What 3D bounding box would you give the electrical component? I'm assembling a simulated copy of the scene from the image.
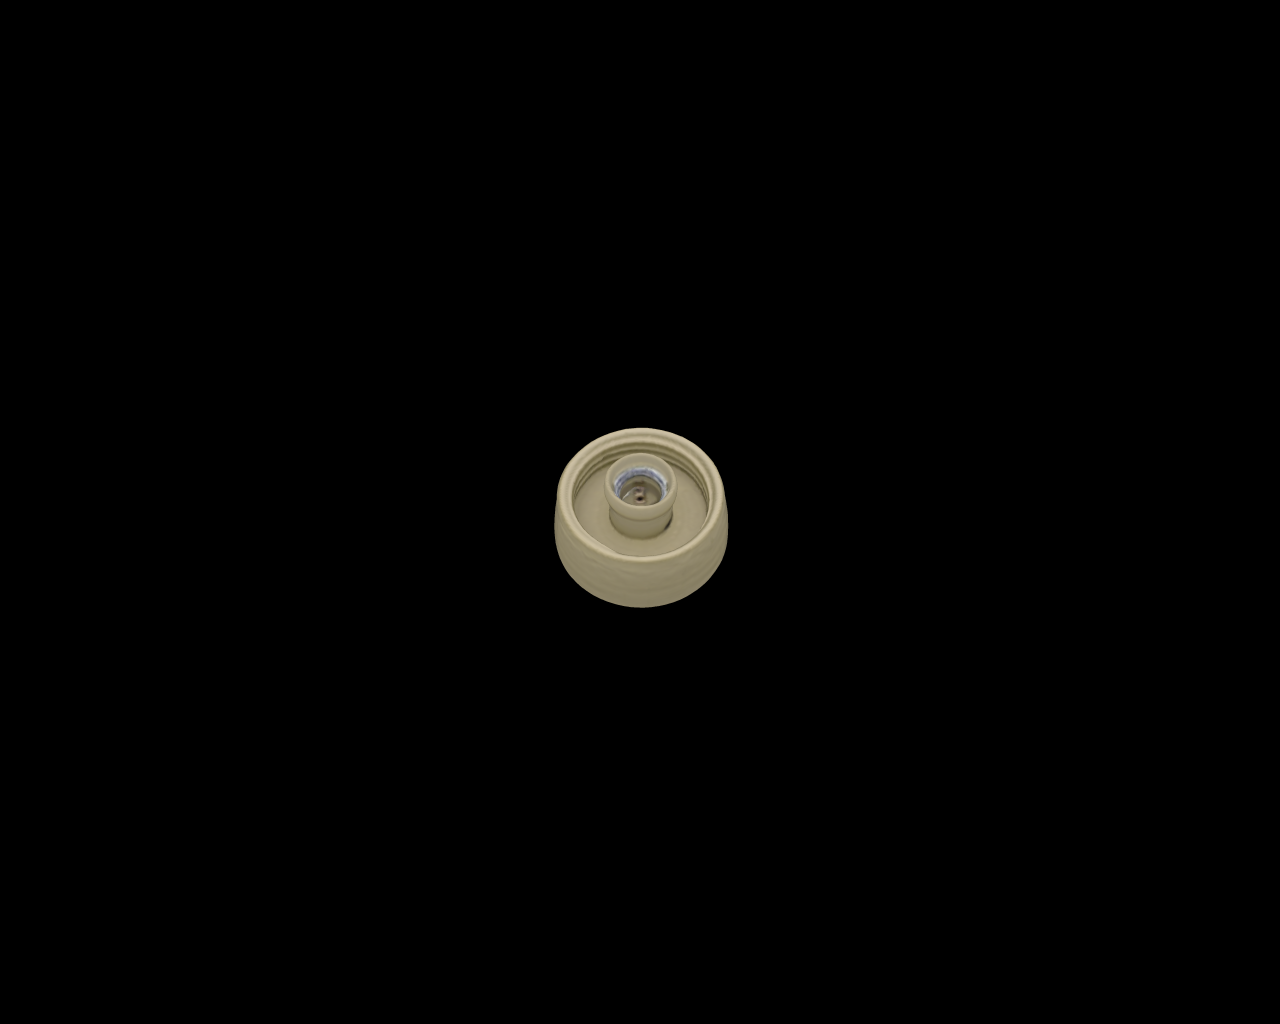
[{"bbox_3d":[0.001,-0.003,0.650,0.108,0.108,0.060,0,-33,0],"label":"electrical component"}]
